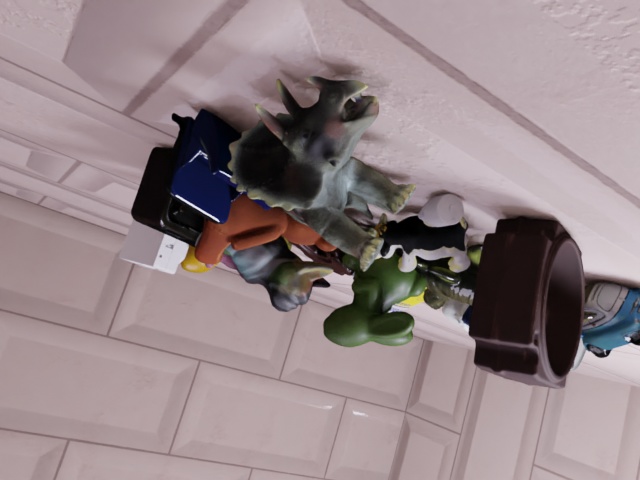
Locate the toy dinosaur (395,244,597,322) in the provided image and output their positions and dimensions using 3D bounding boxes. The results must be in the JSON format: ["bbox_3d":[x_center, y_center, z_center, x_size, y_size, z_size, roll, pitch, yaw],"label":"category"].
[{"bbox_3d":[0.220,0.051,0.922,0.472,0.105,0.198,17,163,27],"label":"toy dinosaur"}]

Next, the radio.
[{"bbox_3d":[-0.213,-0.058,0.939,0.073,0.131,0.229,13,169,30],"label":"radio"}]

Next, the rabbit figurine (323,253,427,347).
[{"bbox_3d":[0.085,0.110,0.878,0.159,0.170,0.121,33,166,22],"label":"rabbit figurine"}]

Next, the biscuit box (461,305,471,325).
[{"bbox_3d":[0.336,0.164,1.058,0.059,0.063,0.202,34,180,32],"label":"biscuit box"}]

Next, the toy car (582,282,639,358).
[{"bbox_3d":[0.469,0.119,0.879,0.103,0.109,0.161,34,162,6],"label":"toy car"}]

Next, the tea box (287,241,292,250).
[{"bbox_3d":[-0.145,-0.015,1.229,0.170,0.068,0.098,19,170,-4],"label":"tea box"}]

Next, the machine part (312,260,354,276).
[{"bbox_3d":[0.051,0.033,1.114,0.079,0.079,0.243,22,172,-27],"label":"machine part"}]

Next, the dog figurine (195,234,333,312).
[{"bbox_3d":[-0.078,0.012,0.883,0.219,0.191,0.108,17,154,3],"label":"dog figurine"}]

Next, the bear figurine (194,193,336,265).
[{"bbox_3d":[-0.076,-0.029,0.799,0.196,0.120,0.132,6,156,-25],"label":"bear figurine"}]

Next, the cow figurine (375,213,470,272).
[{"bbox_3d":[0.135,-0.002,0.797,0.168,0.068,0.098,0,149,19],"label":"cow figurine"}]

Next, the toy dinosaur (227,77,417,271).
[{"bbox_3d":[0.000,-0.064,0.644,0.192,0.131,0.405,34,177,0],"label":"toy dinosaur"}]

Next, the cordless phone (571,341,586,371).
[{"bbox_3d":[0.432,0.152,0.965,0.089,0.146,0.184,21,175,35],"label":"cordless phone"}]

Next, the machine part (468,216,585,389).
[{"bbox_3d":[0.279,0.084,0.702,0.087,0.201,0.200,5,164,40],"label":"machine part"}]

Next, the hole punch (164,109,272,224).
[{"bbox_3d":[-0.115,-0.093,0.662,0.092,0.116,0.142,-11,153,35],"label":"hole punch"}]

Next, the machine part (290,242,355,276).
[{"bbox_3d":[-0.002,-0.003,0.964,0.179,0.056,0.179,34,167,9],"label":"machine part"}]

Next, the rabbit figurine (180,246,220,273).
[{"bbox_3d":[-0.224,-0.009,1.105,0.162,0.173,0.122,28,161,-31],"label":"rabbit figurine"}]
